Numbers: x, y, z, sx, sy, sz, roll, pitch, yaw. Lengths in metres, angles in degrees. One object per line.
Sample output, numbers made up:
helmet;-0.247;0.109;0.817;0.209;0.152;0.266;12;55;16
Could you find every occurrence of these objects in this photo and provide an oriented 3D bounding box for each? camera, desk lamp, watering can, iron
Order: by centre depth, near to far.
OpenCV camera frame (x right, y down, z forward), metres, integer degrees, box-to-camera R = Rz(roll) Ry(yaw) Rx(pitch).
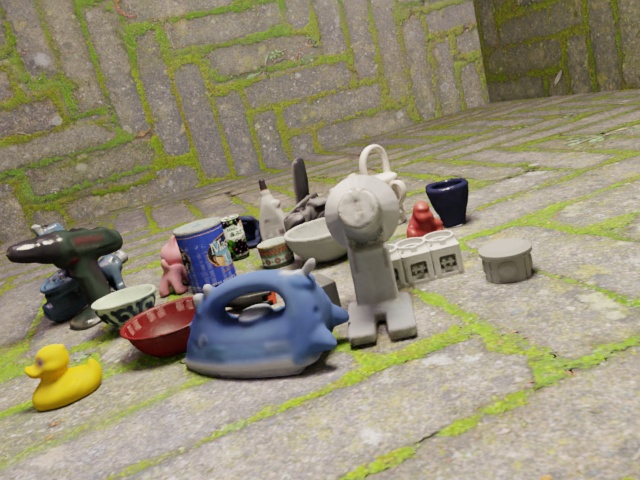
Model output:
iron;-0.098;0.108;0.809;0.257;0.141;0.119;-10;16;17
desk lamp;0.074;0.014;0.851;0.118;0.214;0.203;-13;15;6
camera;-0.001;-0.043;1.359;0.143;0.101;0.136;-20;16;-20
watering can;0.132;-0.130;1.368;0.172;0.194;0.101;-6;17;30

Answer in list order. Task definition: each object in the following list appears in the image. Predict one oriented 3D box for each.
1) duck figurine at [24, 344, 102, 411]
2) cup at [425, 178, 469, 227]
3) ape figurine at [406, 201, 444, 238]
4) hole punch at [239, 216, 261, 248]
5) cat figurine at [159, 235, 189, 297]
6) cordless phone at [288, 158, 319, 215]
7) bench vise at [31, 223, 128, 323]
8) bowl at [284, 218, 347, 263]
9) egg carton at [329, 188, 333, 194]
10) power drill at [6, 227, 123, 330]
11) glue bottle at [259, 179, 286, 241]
duck figurine;-0.390;0.197;0.864;0.105;0.086;0.077;-19;16;-18
cup;0.273;-0.079;1.243;0.092;0.095;0.117;-21;16;-23
ape figurine;0.205;-0.032;1.141;0.078;0.092;0.076;-14;15;2
hole punch;-0.211;-0.026;1.512;0.108;0.091;0.101;-12;15;9
cat figurine;-0.328;0.051;1.285;0.067;0.118;0.128;-12;15;8
cordless phone;-0.061;-0.119;1.529;0.094;0.185;0.148;-9;16;19
bench vise;-0.551;0.051;1.295;0.121;0.220;0.208;-5;17;31
bowl;0.011;0.004;1.222;0.167;0.075;0.167;-13;15;4
egg carton;0.088;-0.120;1.622;0.107;0.069;0.150;-19;15;-17
power drill;-0.502;0.073;1.188;0.075;0.208;0.230;-2;19;38
glue bottle;-0.122;-0.068;1.422;0.078;0.173;0.037;-11;15;12
